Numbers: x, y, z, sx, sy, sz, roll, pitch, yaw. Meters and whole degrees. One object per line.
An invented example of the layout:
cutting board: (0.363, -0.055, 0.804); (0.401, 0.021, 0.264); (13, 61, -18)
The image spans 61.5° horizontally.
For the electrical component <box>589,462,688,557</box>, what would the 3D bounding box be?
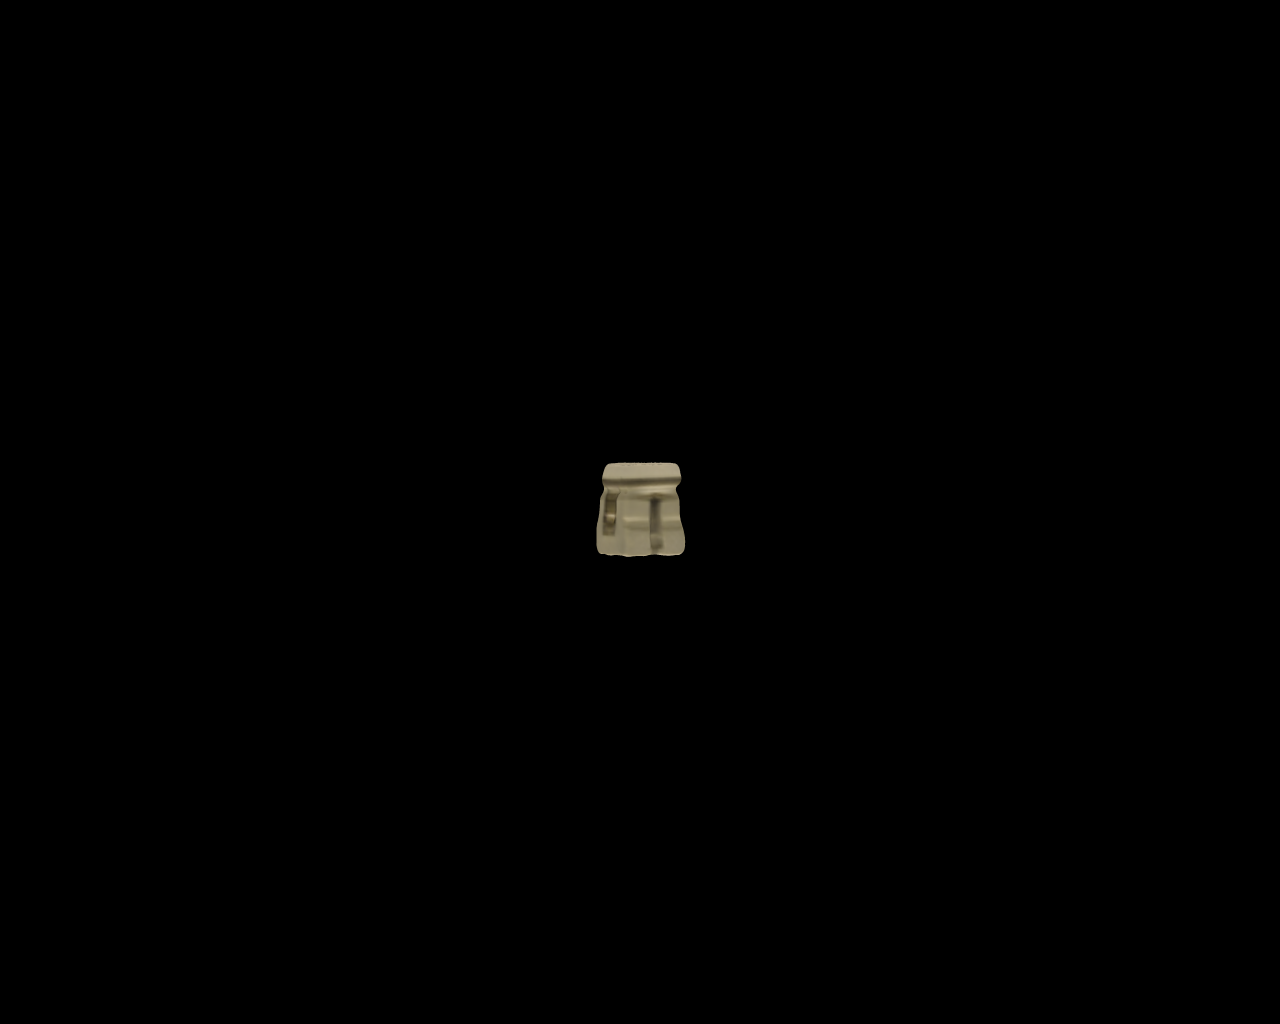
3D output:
electrical component: (0.001, -0.003, 0.650); (0.066, 0.055, 0.048); (-1, 2, -34)
